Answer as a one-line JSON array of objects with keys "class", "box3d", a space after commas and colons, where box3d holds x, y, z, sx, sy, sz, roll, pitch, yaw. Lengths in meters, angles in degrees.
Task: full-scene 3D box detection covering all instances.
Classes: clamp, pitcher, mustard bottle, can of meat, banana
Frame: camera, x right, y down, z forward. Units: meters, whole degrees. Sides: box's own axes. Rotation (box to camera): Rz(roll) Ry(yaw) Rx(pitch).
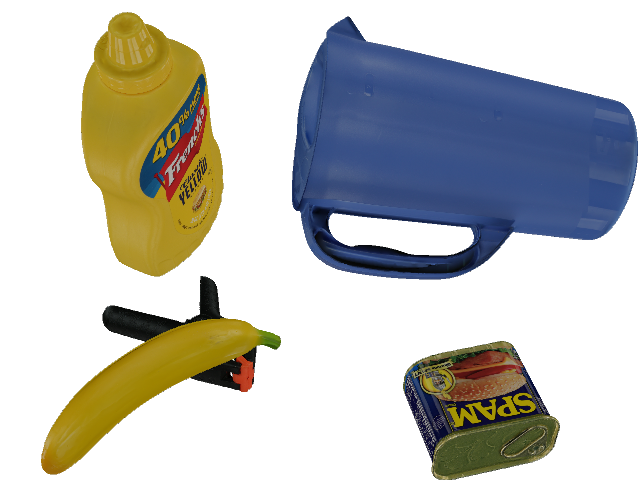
[{"class": "clamp", "box3d": [-0.107, 0.083, 0.990, 0.172, 0.039, 0.120, 28, 43, 36]}, {"class": "pitcher", "box3d": [0.101, -0.059, 0.791, 0.242, 0.149, 0.145, 9, 31, -7]}, {"class": "mustard bottle", "box3d": [-0.100, -0.063, 0.630, 0.058, 0.096, 0.192, 23, -28, 14]}, {"class": "can of meat", "box3d": [0.124, 0.132, 0.842, 0.102, 0.057, 0.084, -10, 44, -11]}, {"class": "banana", "box3d": [-0.123, 0.105, 0.765, 0.198, 0.069, 0.037, -28, 39, -2]}]
